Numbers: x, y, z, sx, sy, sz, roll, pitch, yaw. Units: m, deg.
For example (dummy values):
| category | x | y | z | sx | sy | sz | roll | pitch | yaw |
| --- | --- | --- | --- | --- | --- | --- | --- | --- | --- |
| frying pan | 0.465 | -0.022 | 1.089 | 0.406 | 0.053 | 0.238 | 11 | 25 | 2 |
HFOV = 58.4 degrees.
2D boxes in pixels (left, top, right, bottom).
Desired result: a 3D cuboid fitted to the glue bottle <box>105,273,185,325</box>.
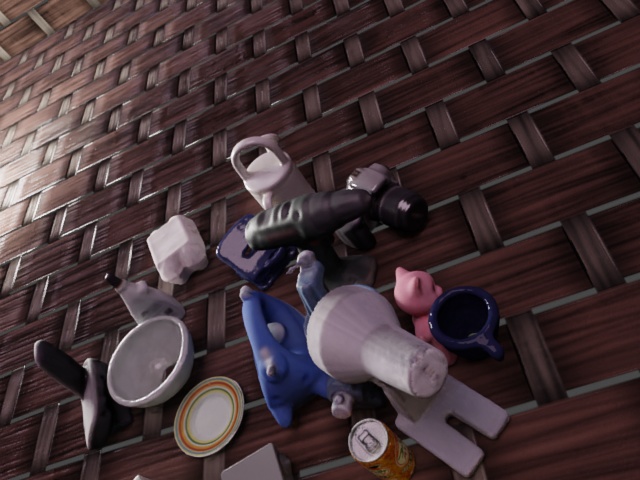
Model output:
| category | x | y | z | sx | sy | sz | roll | pitch | yaw |
| --- | --- | --- | --- | --- | --- | --- | --- | --- | --- |
| glue bottle | -0.324 | 0.109 | 1.039 | 0.078 | 0.174 | 0.037 | -40 | 45 | -2 |

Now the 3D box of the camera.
| category | x | y | z | sx | sy | sz | roll | pitch | yaw |
| --- | --- | --- | --- | --- | --- | --- | --- | --- | --- |
| camera | 0.100 | -0.056 | 0.963 | 0.136 | 0.101 | 0.143 | 28 | 73 | 43 |

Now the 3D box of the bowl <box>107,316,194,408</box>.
| category | x | y | z | sx | sy | sz | roll | pitch | yaw |
| --- | --- | --- | --- | --- | --- | --- | --- | --- | --- |
| bowl | -0.278 | 0.220 | 0.992 | 0.167 | 0.075 | 0.167 | -16 | 48 | 20 |

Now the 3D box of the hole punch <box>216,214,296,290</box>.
| category | x | y | z | sx | sy | sz | roll | pitch | yaw |
| --- | --- | --- | --- | --- | --- | --- | --- | --- | --- |
| hole punch | -0.115 | 0.019 | 1.041 | 0.100 | 0.091 | 0.109 | 25 | 71 | 42 |

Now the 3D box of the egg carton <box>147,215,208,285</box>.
| category | x | y | z | sx | sy | sz | roll | pitch | yaw |
| --- | --- | --- | --- | --- | --- | --- | --- | --- | --- |
| egg carton | -0.287 | 0.018 | 1.163 | 0.107 | 0.070 | 0.150 | -38 | 45 | 0 |

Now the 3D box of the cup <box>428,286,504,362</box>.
| category | x | y | z | sx | sy | sz | roll | pitch | yaw |
| --- | --- | --- | --- | --- | --- | --- | --- | --- | --- |
| cup | 0.207 | 0.128 | 0.754 | 0.092 | 0.095 | 0.117 | -39 | 45 | -2 |

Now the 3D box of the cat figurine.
| category | x | y | z | sx | sy | sz | roll | pitch | yaw |
| --- | --- | --- | --- | --- | --- | --- | --- | --- | --- |
| cat figurine | 0.142 | 0.100 | 0.801 | 0.067 | 0.118 | 0.128 | -16 | 49 | 21 |

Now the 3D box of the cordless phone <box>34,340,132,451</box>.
| category | x | y | z | sx | sy | sz | roll | pitch | yaw |
| --- | --- | --- | --- | --- | --- | --- | --- | --- | --- |
| cordless phone | -0.415 | 0.257 | 0.967 | 0.094 | 0.186 | 0.147 | -37 | 45 | 1 |

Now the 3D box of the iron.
| category | x | y | z | sx | sy | sz | roll | pitch | yaw |
| --- | --- | --- | --- | --- | --- | --- | --- | --- | --- |
| iron | -0.077 | 0.146 | 0.880 | 0.118 | 0.142 | 0.257 | -35 | 45 | 3 |

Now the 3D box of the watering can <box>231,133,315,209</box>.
| category | x | y | z | sx | sy | sz | roll | pitch | yaw |
| --- | --- | --- | --- | --- | --- | --- | --- | --- | --- |
| watering can | -0.093 | -0.124 | 1.069 | 0.101 | 0.195 | 0.172 | -33 | 45 | 4 |

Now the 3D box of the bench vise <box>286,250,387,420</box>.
| category | x | y | z | sx | sy | sz | roll | pitch | yaw |
| --- | --- | --- | --- | --- | --- | --- | --- | --- | --- |
| bench vise | 0.033 | 0.122 | 0.776 | 0.121 | 0.220 | 0.207 | -28 | 46 | 10 |

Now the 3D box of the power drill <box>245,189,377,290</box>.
| category | x | y | z | sx | sy | sz | roll | pitch | yaw |
| --- | --- | --- | --- | --- | --- | --- | --- | --- | --- |
| power drill | 0.008 | 0.003 | 0.895 | 0.228 | 0.209 | 0.075 | -7 | 52 | 27 |

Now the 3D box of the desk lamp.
| category | x | y | z | sx | sy | sz | roll | pitch | yaw |
| --- | --- | --- | --- | --- | --- | --- | --- | --- | --- |
| desk lamp | 0.105 | 0.163 | 0.704 | 0.202 | 0.214 | 0.118 | 26 | 71 | 42 |
